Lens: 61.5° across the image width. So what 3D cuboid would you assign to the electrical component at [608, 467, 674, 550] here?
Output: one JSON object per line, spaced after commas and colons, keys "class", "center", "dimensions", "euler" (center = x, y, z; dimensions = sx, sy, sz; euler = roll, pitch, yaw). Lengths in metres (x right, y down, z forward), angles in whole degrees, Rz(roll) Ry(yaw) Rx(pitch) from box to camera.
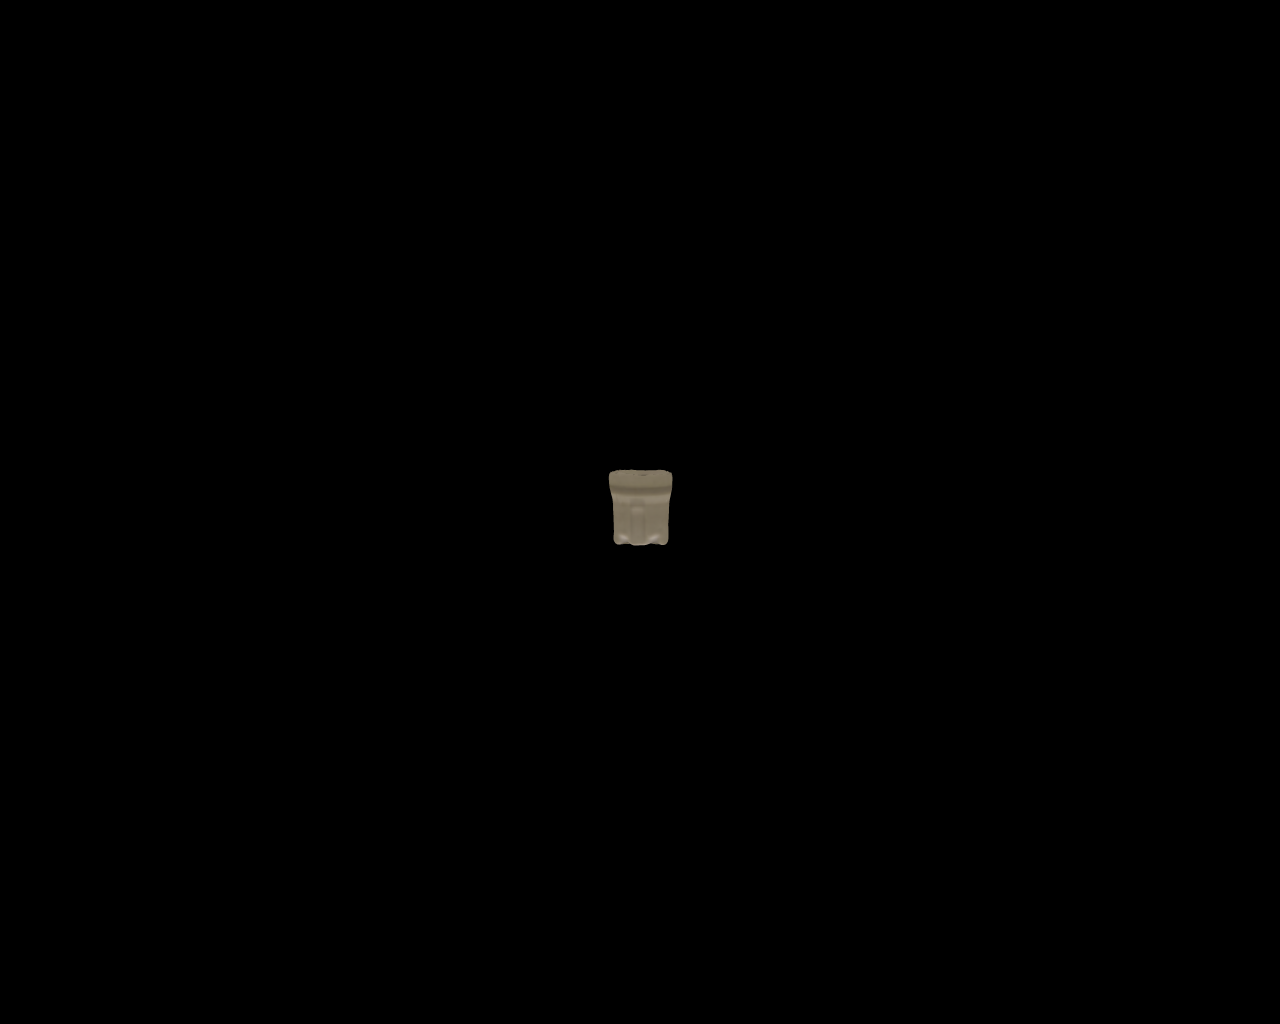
{"class": "electrical component", "center": [0.001, -0.003, 0.650], "dimensions": [0.040, 0.046, 0.040], "euler": [0, 8, 0]}
